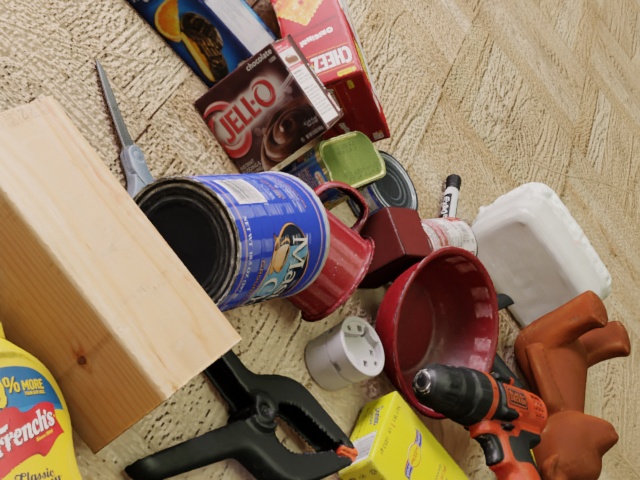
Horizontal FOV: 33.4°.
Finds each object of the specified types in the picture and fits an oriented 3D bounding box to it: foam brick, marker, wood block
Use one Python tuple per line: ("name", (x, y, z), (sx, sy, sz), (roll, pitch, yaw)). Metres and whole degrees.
("foam brick", (0.059, 0.008, 1.023), (0.051, 0.078, 0.053), (4, 62, -49))
("marker", (0.148, -0.036, 1.221), (0.020, 0.020, 0.121), (43, 37, -22))
("wood block", (-0.162, 0.021, 0.695), (0.206, 0.091, 0.090), (52, 36, 1))

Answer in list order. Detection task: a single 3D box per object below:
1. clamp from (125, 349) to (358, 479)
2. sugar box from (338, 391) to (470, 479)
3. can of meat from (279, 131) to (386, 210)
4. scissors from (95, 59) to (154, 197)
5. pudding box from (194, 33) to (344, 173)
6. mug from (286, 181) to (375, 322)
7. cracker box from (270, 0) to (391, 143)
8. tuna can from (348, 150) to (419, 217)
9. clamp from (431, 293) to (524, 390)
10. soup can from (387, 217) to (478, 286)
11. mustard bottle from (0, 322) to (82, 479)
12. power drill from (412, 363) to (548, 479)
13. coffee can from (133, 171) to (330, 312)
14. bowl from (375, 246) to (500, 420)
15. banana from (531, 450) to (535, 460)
("clamp", (-0.056, 0.127, 0.821), (0.209, 0.036, 0.164), (24, 48, -36))
("sugar box", (0.093, 0.228, 0.929), (0.176, 0.048, 0.093), (48, 35, -14))
("can of meat", (0.002, -0.055, 0.991), (0.101, 0.084, 0.057), (-26, 86, -55))
("scissors", (-0.138, -0.054, 0.873), (0.096, 0.016, 0.202), (26, 41, -47))
("pudding box", (-0.046, -0.116, 0.949), (0.090, 0.114, 0.039), (55, 37, -6))
("mug", (-0.006, 0.001, 0.919), (0.081, 0.117, 0.093), (39, -3, -19))
("cracker box", (-0.003, -0.213, 1.067), (0.164, 0.072, 0.214), (51, 22, -69))
("tuna can", (0.064, -0.050, 1.112), (0.086, 0.034, 0.086), (32, 43, -35))
("clamp", (0.155, 0.085, 1.121), (0.171, 0.039, 0.120), (34, 41, -33))
("soup can", (0.110, 0.012, 1.093), (0.102, 0.069, 0.068), (-7, 70, -54))
("mustard bottle", (-0.189, 0.123, 0.634), (0.096, 0.058, 0.192), (-3, 67, -52))
("power drill", (0.157, 0.204, 0.939), (0.184, 0.057, 0.187), (22, 49, -43))
("coffee can", (-0.068, 0.001, 0.800), (0.140, 0.103, 0.103), (-9, 72, -63))
("bowl", (0.101, 0.085, 1.006), (0.161, 0.055, 0.162), (-4, 96, -46))
("banana", (0.197, 0.228, 1.054), (0.069, 0.037, 0.198), (71, 8, -53))
